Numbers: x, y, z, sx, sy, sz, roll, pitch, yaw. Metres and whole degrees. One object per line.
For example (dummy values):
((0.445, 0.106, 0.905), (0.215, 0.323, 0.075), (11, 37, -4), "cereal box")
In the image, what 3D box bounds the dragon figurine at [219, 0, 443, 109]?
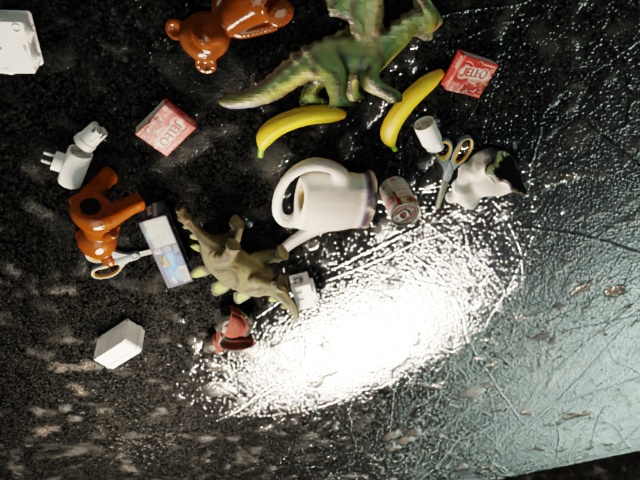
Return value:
((0.025, -0.350, 0.895), (0.411, 0.124, 0.238), (-5, 114, -11), "dragon figurine")

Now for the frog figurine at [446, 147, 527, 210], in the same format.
((0.363, -0.134, 1.160), (0.137, 0.124, 0.158), (5, 165, -29), "frog figurine")

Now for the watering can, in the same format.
((0.003, -0.057, 1.132), (0.224, 0.106, 0.339), (-1, 144, -12), "watering can")
